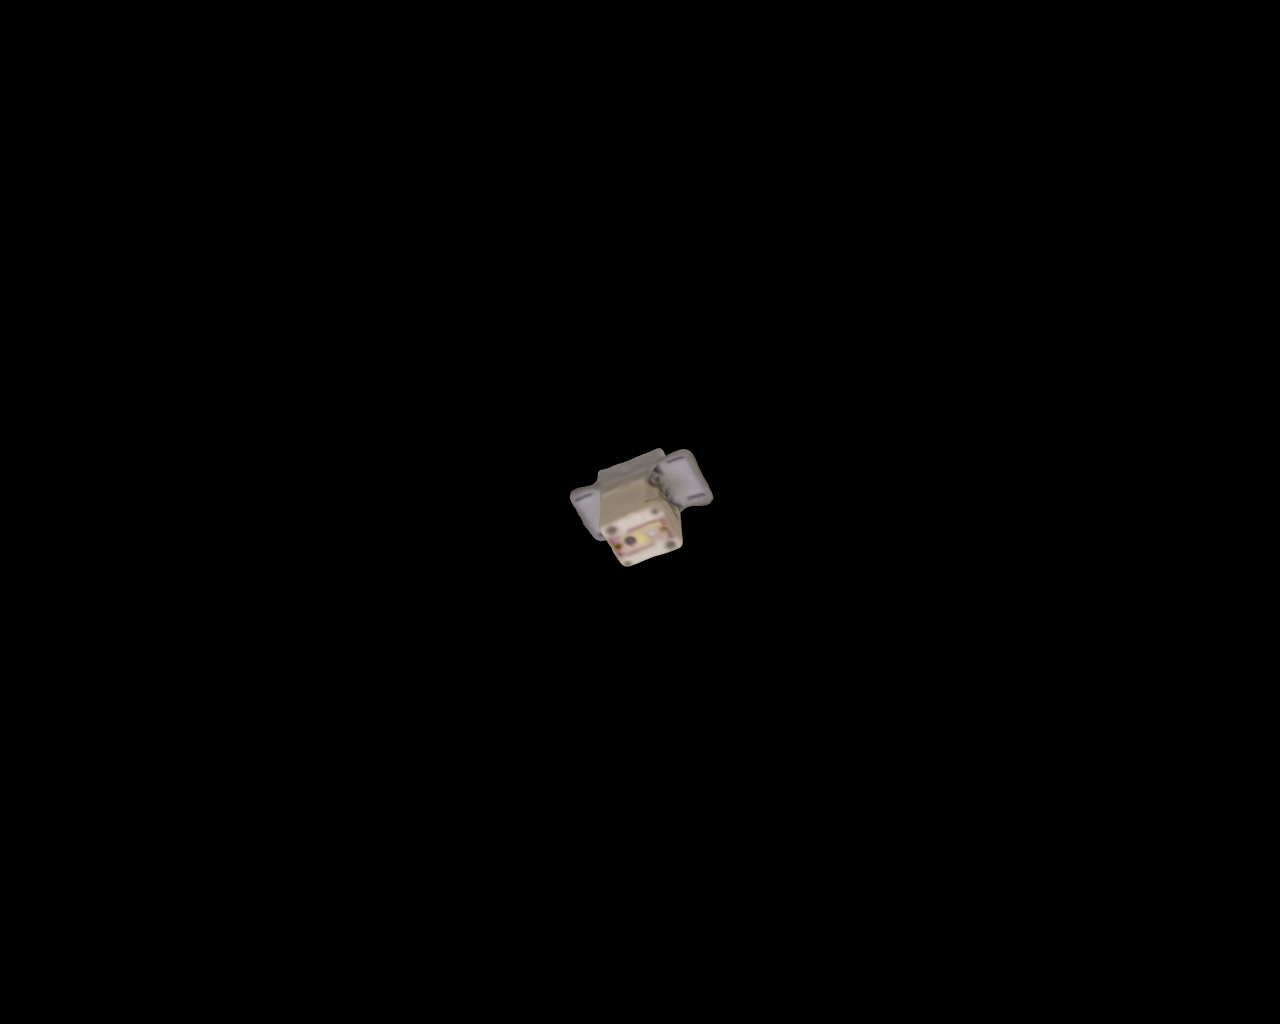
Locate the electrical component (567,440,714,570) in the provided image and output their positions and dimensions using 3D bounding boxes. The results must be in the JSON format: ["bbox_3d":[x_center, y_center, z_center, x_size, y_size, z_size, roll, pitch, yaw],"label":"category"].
[{"bbox_3d":[0.001,-0.003,0.650,0.081,0.042,0.064,-21,34,15],"label":"electrical component"}]
